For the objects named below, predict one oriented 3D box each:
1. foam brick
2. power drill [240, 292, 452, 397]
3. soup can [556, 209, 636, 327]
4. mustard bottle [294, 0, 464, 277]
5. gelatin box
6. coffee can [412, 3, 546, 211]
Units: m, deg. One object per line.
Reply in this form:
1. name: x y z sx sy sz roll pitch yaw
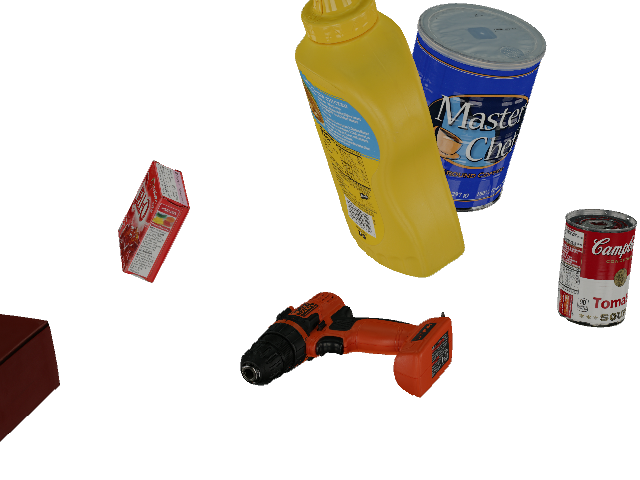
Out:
1. foam brick: -0.219 0.090 0.708 0.053 0.051 0.078 7 29 23
2. power drill: 0.031 0.112 1.113 0.188 0.057 0.184 9 25 27
3. soup can: 0.272 0.027 1.057 0.068 0.102 0.068 1 18 -1
4. mustard bottle: 0.028 -0.072 0.621 0.058 0.191 0.096 -31 40 -13
5. gelatin box: -0.141 -0.018 0.892 0.030 0.073 0.089 23 17 -22
6. coffee can: 0.117 -0.110 0.882 0.102 0.140 0.103 7 37 -5
